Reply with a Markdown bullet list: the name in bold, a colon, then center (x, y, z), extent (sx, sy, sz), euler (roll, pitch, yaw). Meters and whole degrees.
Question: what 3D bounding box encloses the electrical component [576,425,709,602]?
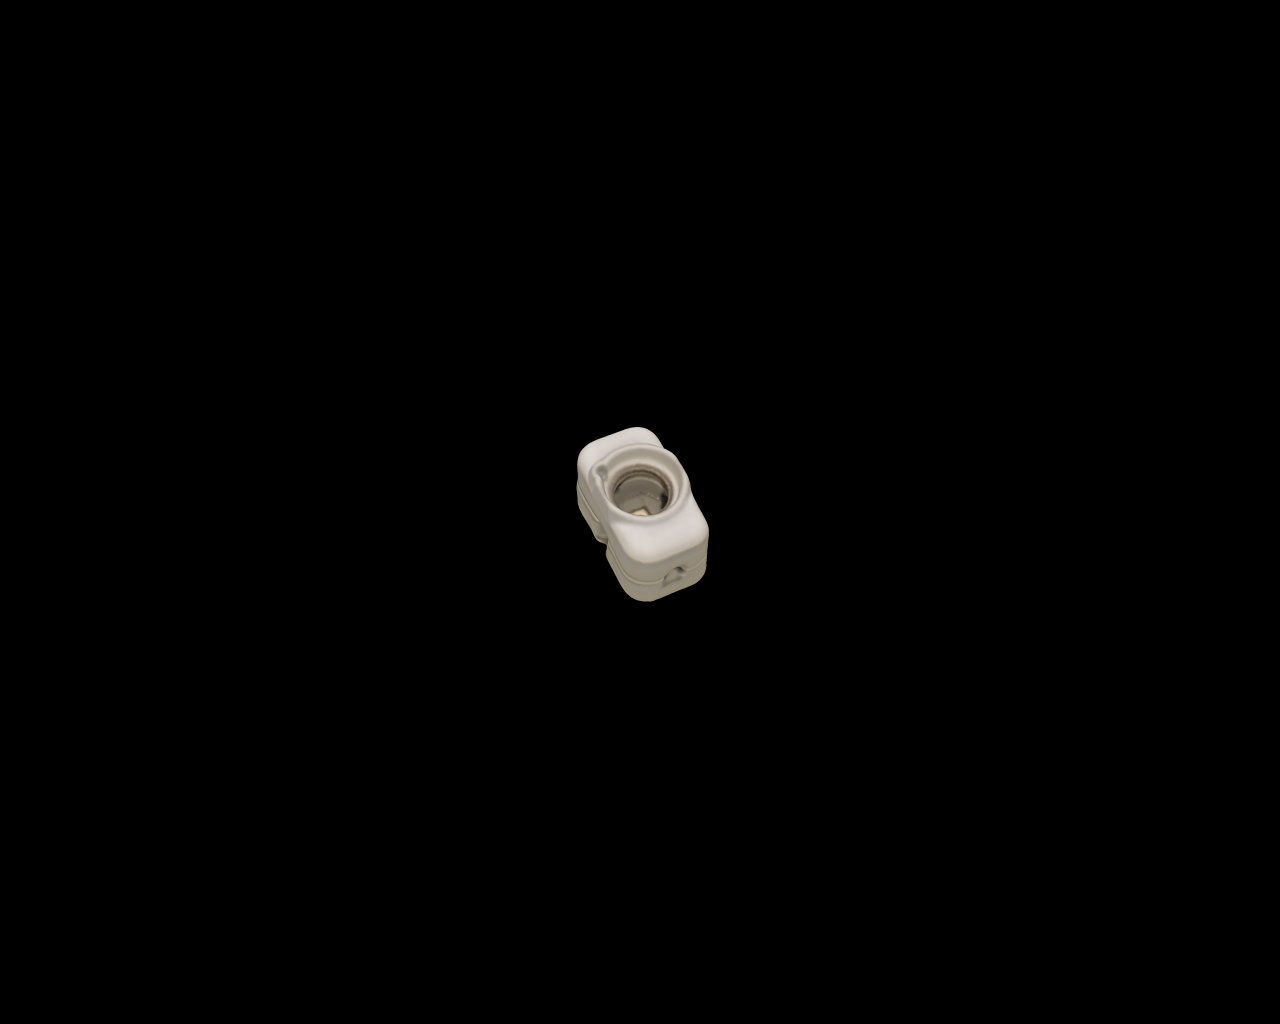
- **electrical component**: center (0.001, -0.003, 0.650), extent (0.054, 0.095, 0.059), euler (-21, -32, -14)
